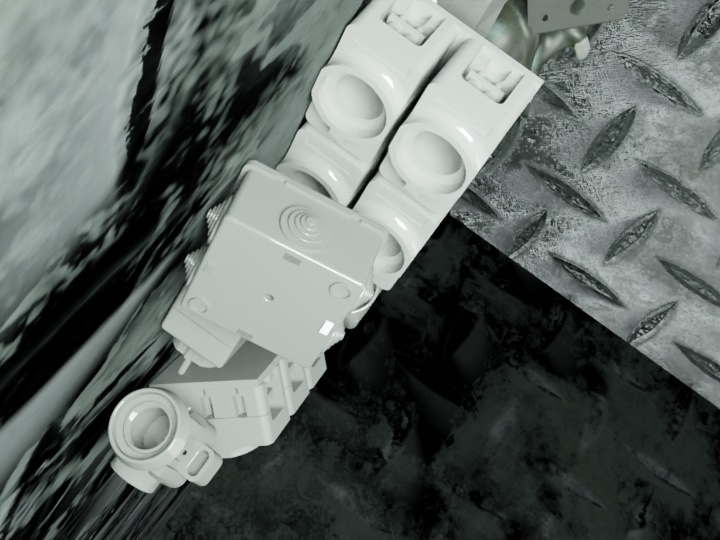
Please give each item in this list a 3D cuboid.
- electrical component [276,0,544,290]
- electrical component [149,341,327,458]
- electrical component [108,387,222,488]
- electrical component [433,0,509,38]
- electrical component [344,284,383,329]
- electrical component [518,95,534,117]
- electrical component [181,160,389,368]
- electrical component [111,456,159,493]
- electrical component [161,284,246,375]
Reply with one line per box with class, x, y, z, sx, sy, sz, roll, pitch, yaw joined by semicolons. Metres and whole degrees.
electrical component;0.017;-0.073;0.667;0.060;0.105;0.186;-53;178;-35
electrical component;-0.092;0.089;0.866;0.150;0.089;0.061;-50;133;-67
electrical component;-0.139;0.114;0.744;0.058;0.078;0.057;-53;157;-10
electrical component;0.065;-0.177;0.667;0.096;0.061;0.061;-53;178;-35
electrical component;0.000;0.000;0.788;0.079;0.043;0.077;-54;178;-9
electrical component;0.080;-0.153;0.862;0.108;0.108;0.060;-53;-176;-23
electrical component;-0.044;0.000;0.600;0.099;0.100;0.048;-56;-170;44
electrical component;-0.167;0.140;0.876;0.077;0.044;0.079;-54;178;-2
electrical component;-0.098;0.037;0.703;0.076;0.047;0.065;-56;178;28
